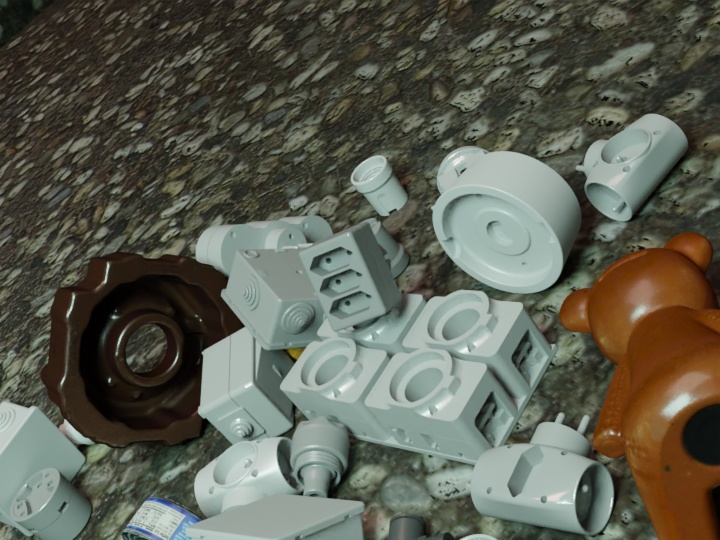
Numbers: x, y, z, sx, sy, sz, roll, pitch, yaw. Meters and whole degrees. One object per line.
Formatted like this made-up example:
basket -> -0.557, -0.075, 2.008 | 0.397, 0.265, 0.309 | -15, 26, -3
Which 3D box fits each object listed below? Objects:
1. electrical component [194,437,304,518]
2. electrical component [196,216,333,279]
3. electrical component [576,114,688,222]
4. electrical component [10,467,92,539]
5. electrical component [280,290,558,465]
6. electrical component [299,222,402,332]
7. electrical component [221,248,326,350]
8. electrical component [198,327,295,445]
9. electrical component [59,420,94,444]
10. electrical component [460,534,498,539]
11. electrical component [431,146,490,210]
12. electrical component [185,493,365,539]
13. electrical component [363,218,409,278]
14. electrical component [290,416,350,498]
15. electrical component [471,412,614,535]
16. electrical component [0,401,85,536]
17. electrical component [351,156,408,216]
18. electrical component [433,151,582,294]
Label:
electrical component -> -0.084, 0.172, 0.809 | 0.077, 0.044, 0.079 | -24, 34, 21
electrical component -> -0.074, -0.020, 0.987 | 0.074, 0.052, 0.138 | 0, 7, 45
electrical component -> 0.204, -0.083, 0.847 | 0.077, 0.044, 0.079 | -48, 32, -16
electrical component -> -0.271, 0.210, 0.947 | 0.055, 0.047, 0.055 | -26, 33, 19
electrical component -> 0.036, 0.072, 0.802 | 0.186, 0.060, 0.105 | 3, 50, 47
electrical component -> 0.000, 0.000, 0.816 | 0.047, 0.065, 0.077 | -21, 6, 26
electrical component -> -0.057, 0.021, 0.911 | 0.100, 0.100, 0.048 | 45, 127, 44
electrical component -> -0.091, 0.101, 0.891 | 0.061, 0.061, 0.096 | -29, 32, 14
electrical component -> -0.261, 0.146, 1.025 | 0.062, 0.048, 0.048 | -26, 33, 31
electrical component -> 0.066, 0.186, 0.607 | 0.079, 0.077, 0.044 | -1, 48, 45
electrical component -> 0.098, -0.071, 0.928 | 0.078, 0.058, 0.057 | -31, 35, 11
electrical component -> -0.054, 0.187, 0.718 | 0.100, 0.048, 0.100 | -5, 3, 42
electrical component -> 0.016, -0.018, 0.952 | 0.040, 0.046, 0.040 | -26, 33, 19
electrical component -> -0.030, 0.143, 0.794 | 0.043, 0.043, 0.062 | -23, 36, 23
electrical component -> 0.120, 0.122, 0.668 | 0.077, 0.043, 0.079 | -1, 47, 45
electrical component -> -0.314, 0.179, 0.983 | 0.048, 0.099, 0.099 | 8, 53, 34
electrical component -> 0.020, -0.080, 1.029 | 0.040, 0.046, 0.040 | -26, 33, 19
electrical component -> 0.117, -0.041, 0.826 | 0.108, 0.108, 0.060 | -2, 40, 44
